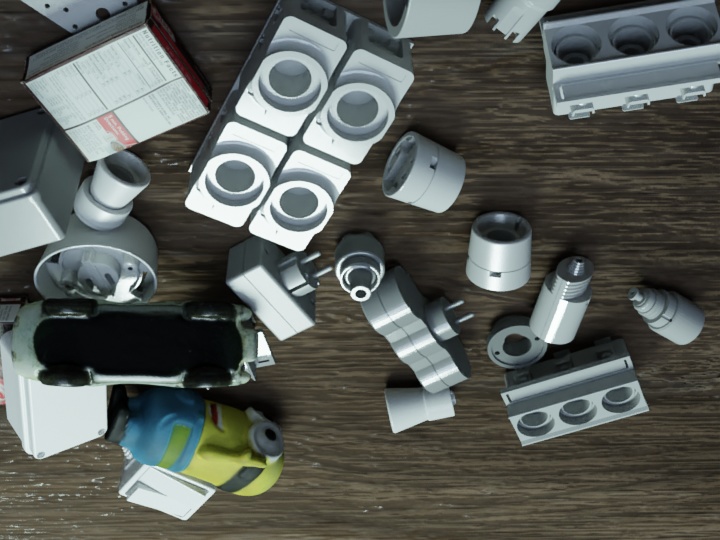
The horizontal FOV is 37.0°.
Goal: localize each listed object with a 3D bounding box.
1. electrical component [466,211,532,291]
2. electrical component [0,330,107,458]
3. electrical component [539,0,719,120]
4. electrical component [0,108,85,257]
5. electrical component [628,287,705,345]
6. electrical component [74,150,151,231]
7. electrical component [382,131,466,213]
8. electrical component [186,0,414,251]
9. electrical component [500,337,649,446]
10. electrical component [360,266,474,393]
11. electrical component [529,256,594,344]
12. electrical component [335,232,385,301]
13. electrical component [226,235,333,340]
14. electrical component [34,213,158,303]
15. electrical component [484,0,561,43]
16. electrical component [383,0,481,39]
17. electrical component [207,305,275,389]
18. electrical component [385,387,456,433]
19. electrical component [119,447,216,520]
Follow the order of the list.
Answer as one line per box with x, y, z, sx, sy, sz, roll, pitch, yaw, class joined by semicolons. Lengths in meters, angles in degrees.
0.119;-0.017;0.911;0.055;0.055;0.047;-1;126;-1;electrical component
-0.272;0.104;0.961;0.078;0.057;0.113;-19;134;-33;electrical component
0.199;-0.154;0.788;0.121;0.078;0.063;-8;152;5;electrical component
-0.277;-0.063;0.826;0.109;0.108;0.056;-14;132;10;electrical component
0.274;0.037;0.968;0.078;0.040;0.040;27;124;-22;electrical component
-0.201;-0.064;0.868;0.045;0.045;0.055;26;125;-22;electrical component
0.052;-0.076;0.859;0.047;0.055;0.055;20;127;-22;electrical component
-0.049;-0.109;0.824;0.105;0.060;0.186;22;126;-19;electrical component
0.201;0.113;1.016;0.121;0.063;0.078;-18;128;14;electrical component
0.066;0.048;0.964;0.074;0.052;0.138;-27;125;19;electrical component
0.182;0.022;0.951;0.043;0.043;0.081;7;130;-7;electrical component
0.000;0.000;0.916;0.043;0.062;0.043;-1;130;-1;electrical component
-0.061;0.007;0.930;0.076;0.047;0.083;-26;126;19;electrical component
-0.220;-0.002;0.907;0.099;0.064;0.099;-1;130;-1;electrical component
0.117;-0.192;0.772;0.040;0.040;0.046;24;131;-20;electrical component
0.054;-0.208;0.715;0.060;0.108;0.108;0;131;-10;electrical component
-0.120;0.067;0.969;0.081;0.063;0.042;-11;131;7;electrical component
0.060;0.130;1.042;0.065;0.044;0.044;-12;130;2;electrical component
-0.198;0.204;1.084;0.096;0.061;0.061;29;123;-24;electrical component
